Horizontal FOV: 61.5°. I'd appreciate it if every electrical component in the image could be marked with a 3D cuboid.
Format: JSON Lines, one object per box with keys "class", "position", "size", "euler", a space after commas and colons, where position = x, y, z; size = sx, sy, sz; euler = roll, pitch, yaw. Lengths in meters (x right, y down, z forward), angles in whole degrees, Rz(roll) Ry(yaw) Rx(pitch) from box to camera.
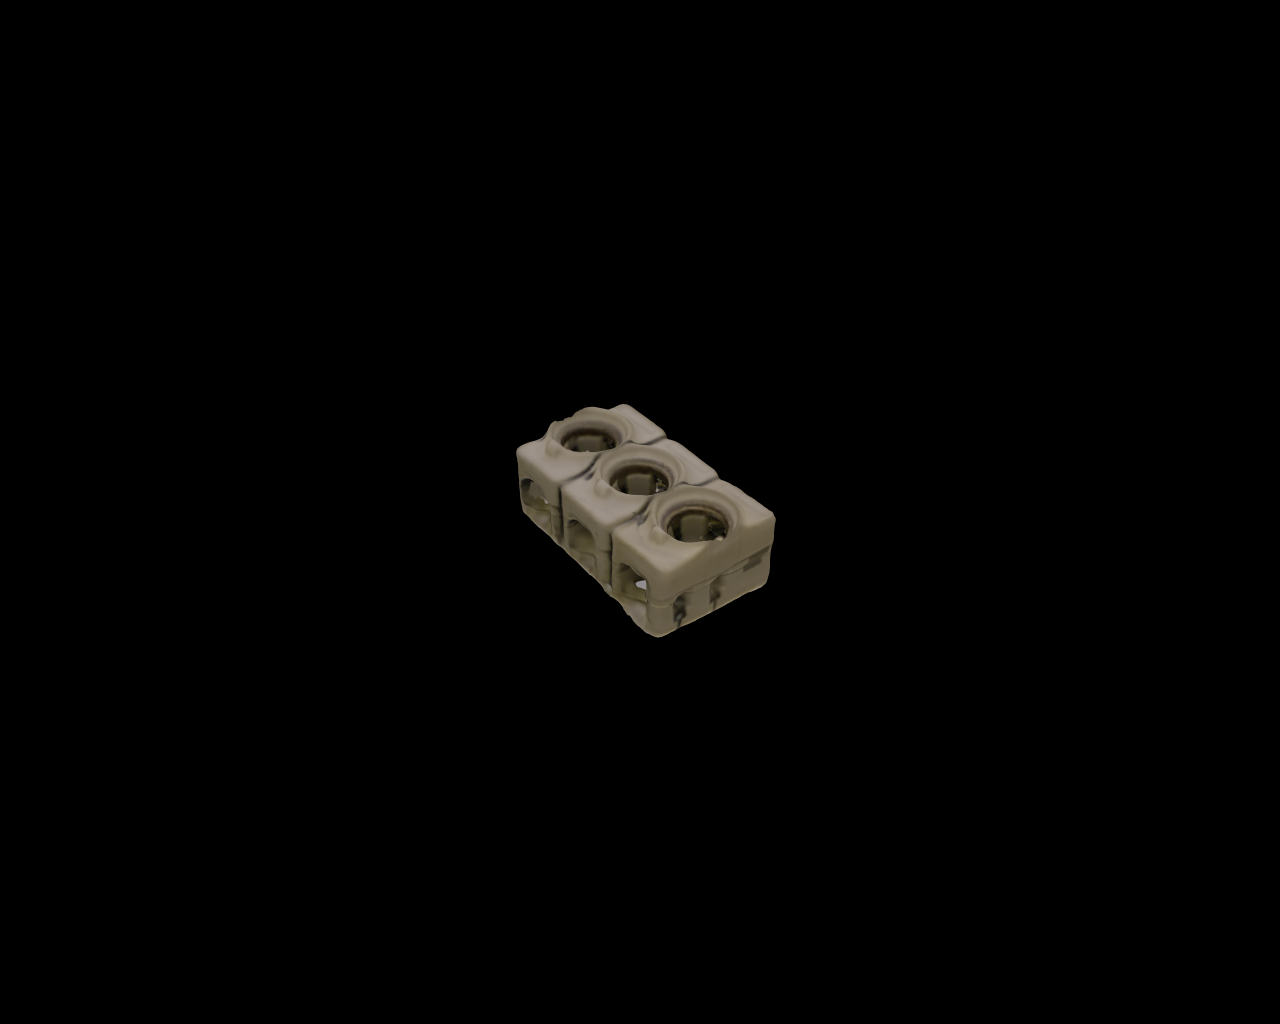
{"class": "electrical component", "position": [0.001, -0.003, 0.650], "size": [0.090, 0.061, 0.150], "euler": [-25, 45, -28]}
